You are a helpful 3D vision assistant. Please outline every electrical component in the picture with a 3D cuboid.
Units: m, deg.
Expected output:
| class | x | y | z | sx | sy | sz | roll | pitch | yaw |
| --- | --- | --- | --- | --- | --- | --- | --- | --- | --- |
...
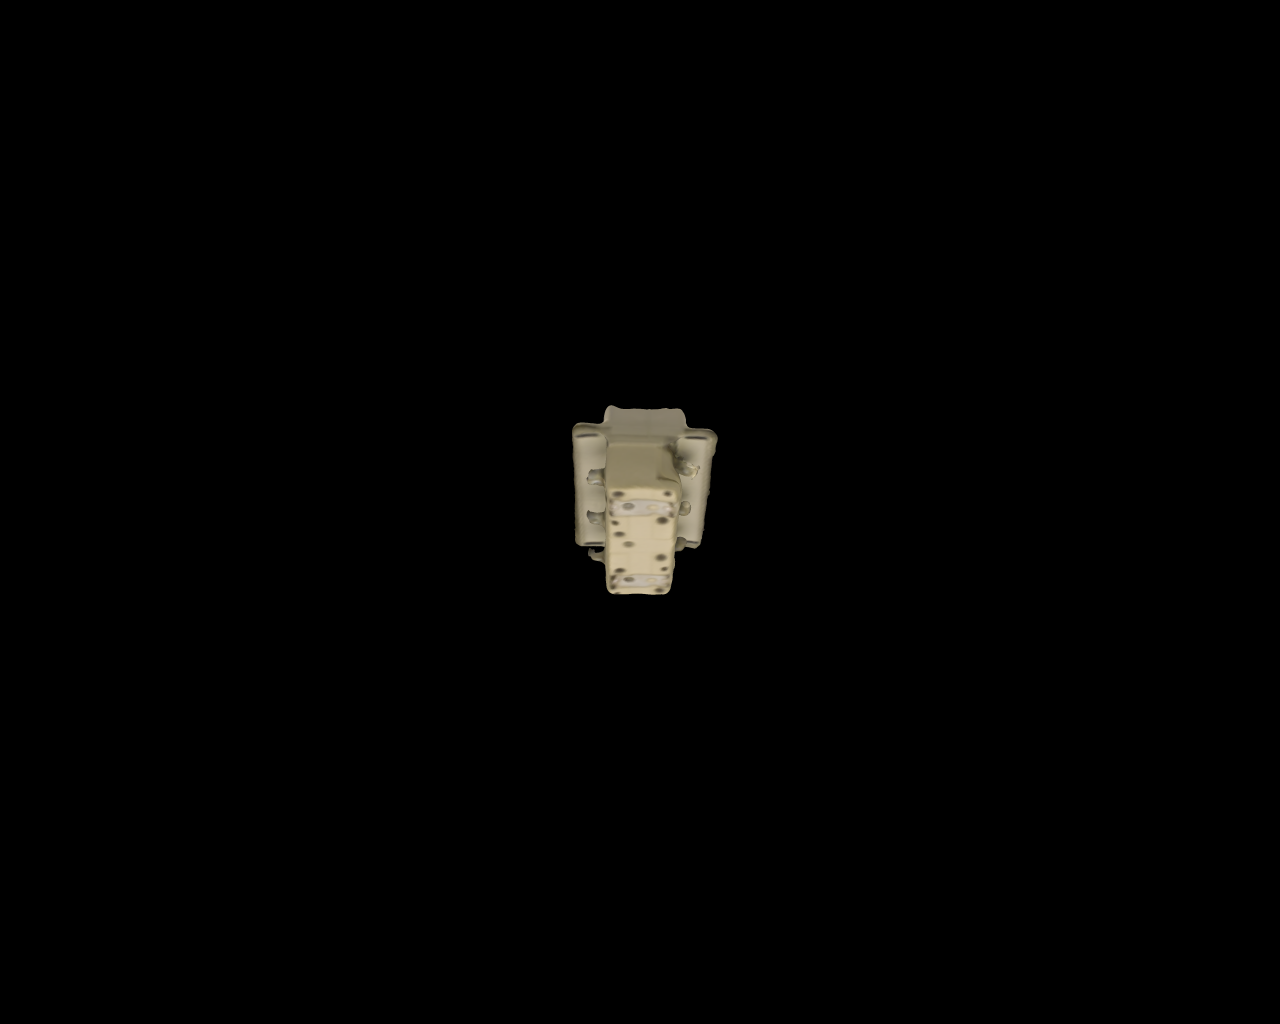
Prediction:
| class | x | y | z | sx | sy | sz | roll | pitch | yaw |
| --- | --- | --- | --- | --- | --- | --- | --- | --- | --- |
| electrical component | 0.001 | -0.003 | 0.650 | 0.079 | 0.063 | 0.121 | 1 | -34 | -2 |
